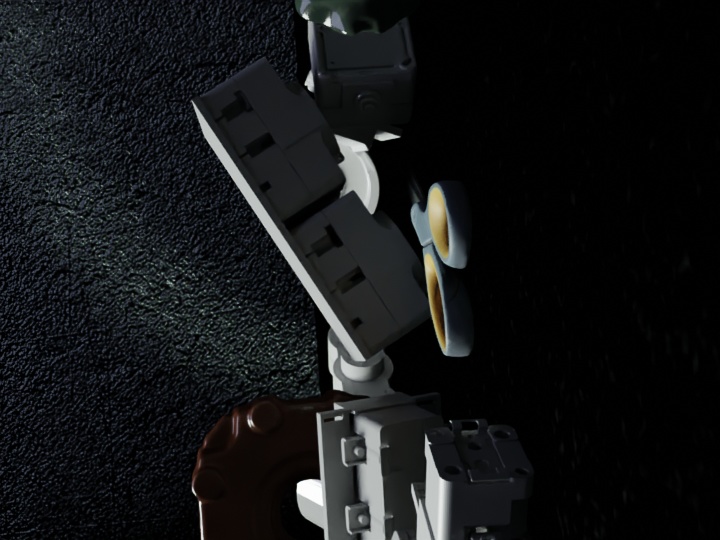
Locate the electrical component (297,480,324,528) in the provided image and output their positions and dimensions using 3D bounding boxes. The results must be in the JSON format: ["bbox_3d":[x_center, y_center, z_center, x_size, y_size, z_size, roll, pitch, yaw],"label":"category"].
[{"bbox_3d":[-0.001,0.159,0.823,0.099,0.064,0.099,-34,-48,-49],"label":"electrical component"}]

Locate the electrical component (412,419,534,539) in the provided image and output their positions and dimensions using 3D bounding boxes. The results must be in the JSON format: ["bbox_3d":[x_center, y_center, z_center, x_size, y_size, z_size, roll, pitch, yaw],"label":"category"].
[{"bbox_3d":[0.048,0.100,0.447,0.081,0.042,0.063,-107,15,-67],"label":"electrical component"}]

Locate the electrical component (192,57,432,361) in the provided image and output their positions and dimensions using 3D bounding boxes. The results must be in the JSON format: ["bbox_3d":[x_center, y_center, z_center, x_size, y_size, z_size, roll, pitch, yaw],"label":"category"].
[{"bbox_3d":[-0.027,-0.036,0.689,0.186,0.060,0.105,56,174,2],"label":"electrical component"}]

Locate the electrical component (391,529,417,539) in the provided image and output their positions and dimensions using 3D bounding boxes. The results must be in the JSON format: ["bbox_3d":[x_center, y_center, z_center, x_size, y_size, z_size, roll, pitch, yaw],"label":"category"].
[{"bbox_3d":[0.041,0.167,0.526,0.080,0.051,0.080,176,90,-85],"label":"electrical component"}]

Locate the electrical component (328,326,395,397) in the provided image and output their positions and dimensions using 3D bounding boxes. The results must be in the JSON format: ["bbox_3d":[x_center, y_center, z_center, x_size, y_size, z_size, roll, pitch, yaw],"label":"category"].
[{"bbox_3d":[0.002,0.084,0.920,0.138,0.052,0.073,-100,8,-53],"label":"electrical component"}]

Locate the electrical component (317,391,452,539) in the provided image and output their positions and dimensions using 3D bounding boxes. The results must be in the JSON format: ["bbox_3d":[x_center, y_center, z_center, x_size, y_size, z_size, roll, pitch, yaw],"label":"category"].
[{"bbox_3d":[0.021,0.139,0.628,0.063,0.079,0.121,-168,73,-65],"label":"electrical component"}]

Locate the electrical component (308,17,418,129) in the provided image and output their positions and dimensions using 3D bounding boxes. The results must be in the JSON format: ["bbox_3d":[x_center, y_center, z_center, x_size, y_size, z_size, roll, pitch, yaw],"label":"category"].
[{"bbox_3d":[0.001,-0.131,0.690,0.061,0.062,0.096,93,171,-58],"label":"electrical component"}]

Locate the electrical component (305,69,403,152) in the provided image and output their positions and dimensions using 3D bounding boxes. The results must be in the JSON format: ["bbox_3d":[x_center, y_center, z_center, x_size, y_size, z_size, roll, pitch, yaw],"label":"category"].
[{"bbox_3d":[-0.010,-0.125,0.799,0.121,0.079,0.063,-132,60,-82],"label":"electrical component"}]

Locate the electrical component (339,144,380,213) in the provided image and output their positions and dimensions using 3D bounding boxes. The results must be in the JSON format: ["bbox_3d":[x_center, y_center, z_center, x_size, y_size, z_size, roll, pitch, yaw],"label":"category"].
[{"bbox_3d":[-0.037,-0.081,0.951,0.060,0.108,0.108,-90,-2,-67],"label":"electrical component"}]
